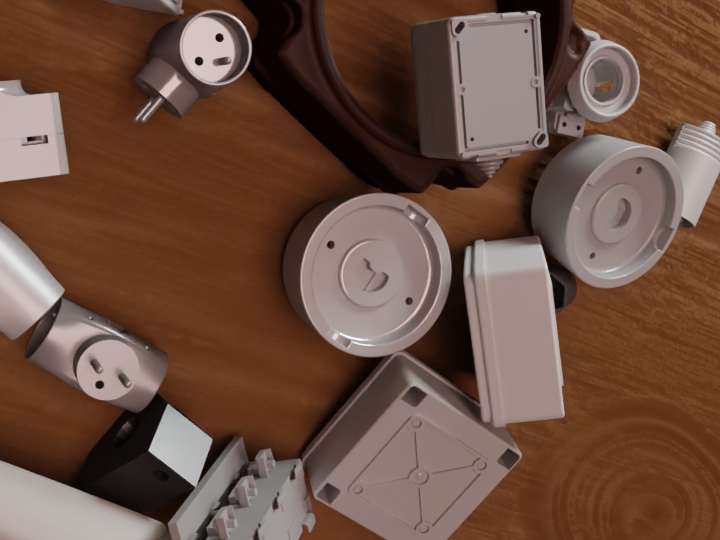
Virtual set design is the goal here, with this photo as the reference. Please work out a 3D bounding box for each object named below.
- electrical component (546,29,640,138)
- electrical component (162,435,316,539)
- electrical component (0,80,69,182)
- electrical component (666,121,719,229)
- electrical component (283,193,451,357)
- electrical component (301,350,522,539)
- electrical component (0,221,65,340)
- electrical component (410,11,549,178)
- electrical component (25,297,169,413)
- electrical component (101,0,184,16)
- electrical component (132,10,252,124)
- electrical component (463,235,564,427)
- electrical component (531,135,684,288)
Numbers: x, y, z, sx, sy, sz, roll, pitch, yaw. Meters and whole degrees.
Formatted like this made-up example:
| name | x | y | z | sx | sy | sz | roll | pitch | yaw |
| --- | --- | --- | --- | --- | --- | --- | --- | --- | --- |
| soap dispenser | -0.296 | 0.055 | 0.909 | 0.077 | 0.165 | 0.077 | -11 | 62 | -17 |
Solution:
| name | x | y | z | sx | sy | sz | roll | pitch | yaw |
| --- | --- | --- | --- | --- | --- | --- | --- | --- | --- |
| electrical component | 0.165 | -0.136 | 0.781 | 0.058 | 0.057 | 0.078 | 9 | 93 | -25 |
| electrical component | -0.074 | 0.163 | 0.674 | 0.063 | 0.121 | 0.078 | -9 | 103 | 14 |
| electrical component | -0.221 | -0.079 | 0.623 | 0.089 | 0.050 | 0.055 | -10 | 102 | -22 |
| electrical component | 0.256 | -0.078 | 0.837 | 0.043 | 0.043 | 0.081 | 27 | 86 | -24 |
| electrical component | 0.000 | 0.000 | 0.725 | 0.108 | 0.060 | 0.108 | -3 | 99 | -23 |
| electrical component | 0.035 | 0.128 | 0.744 | 0.109 | 0.056 | 0.108 | 35 | 102 | -24 |
| electrical component | -0.231 | 0.012 | 0.635 | 0.079 | 0.043 | 0.077 | -42 | 106 | -1 |
| electrical component | 0.070 | -0.104 | 0.648 | 0.062 | 0.061 | 0.096 | -10 | 101 | -22 |
| electrical component | -0.157 | 0.056 | 0.654 | 0.077 | 0.079 | 0.043 | 32 | 86 | -24 |
| electrical component | -0.135 | -0.190 | 0.630 | 0.061 | 0.096 | 0.061 | 11 | 93 | 3 |
| electrical component | -0.109 | -0.119 | 0.652 | 0.043 | 0.077 | 0.079 | 43 | 80 | -23 |
| electrical component | 0.107 | 0.039 | 0.747 | 0.056 | 0.108 | 0.108 | -7 | 102 | 8 |
| electrical component | 0.176 | -0.047 | 0.792 | 0.108 | 0.060 | 0.108 | -13 | 118 | -25 |
